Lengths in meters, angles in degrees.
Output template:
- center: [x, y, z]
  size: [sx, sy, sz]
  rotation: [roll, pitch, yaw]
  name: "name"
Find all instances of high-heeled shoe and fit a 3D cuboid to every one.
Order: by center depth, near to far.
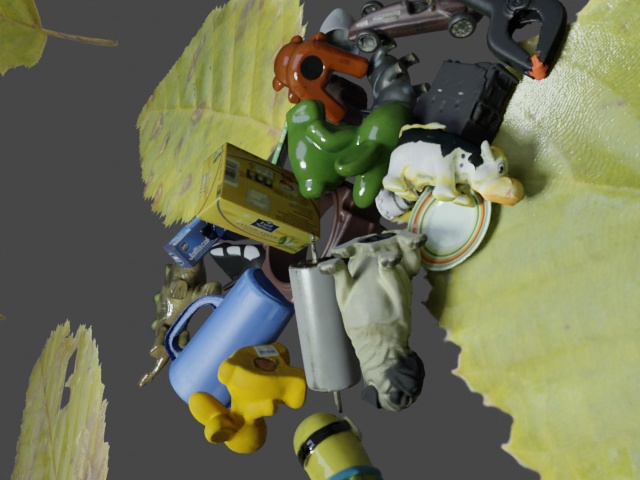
- center: [-0.135, 0.023, 1.056]
  size: [0.145, 0.086, 0.249]
  rotation: [-33, 24, 1]
  name: "high-heeled shoe"

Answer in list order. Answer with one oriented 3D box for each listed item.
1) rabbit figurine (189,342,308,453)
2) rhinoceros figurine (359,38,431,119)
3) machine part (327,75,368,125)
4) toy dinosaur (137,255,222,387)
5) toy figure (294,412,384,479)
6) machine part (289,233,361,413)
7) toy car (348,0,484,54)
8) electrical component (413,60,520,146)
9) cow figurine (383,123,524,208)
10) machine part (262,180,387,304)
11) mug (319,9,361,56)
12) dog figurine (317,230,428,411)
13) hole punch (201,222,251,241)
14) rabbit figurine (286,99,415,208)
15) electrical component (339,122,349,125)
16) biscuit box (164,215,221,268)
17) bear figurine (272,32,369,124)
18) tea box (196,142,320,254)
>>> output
- center: [-0.110, 0.260, 0.825]
  size: [0.122, 0.162, 0.173]
  rotation: [38, 122, 43]
  name: "rabbit figurine"
- center: [0.107, -0.223, 0.832]
  size: [0.112, 0.073, 0.190]
  rotation: [-34, 46, 39]
  name: "rhinoceros figurine"
- center: [0.010, -0.210, 0.979]
  size: [0.179, 0.056, 0.179]
  rotation: [-32, 48, 44]
  name: "machine part"
- center: [-0.307, 0.106, 1.211]
  size: [0.199, 0.105, 0.471]
  rotation: [19, 83, 60]
  name: "toy dinosaur"
- center: [0.029, 0.285, 0.645]
  size: [0.082, 0.089, 0.180]
  rotation: [-49, 35, 15]
  name: "toy figure"
- center: [0.007, 0.111, 0.724]
  size: [0.079, 0.079, 0.243]
  rotation: [-4, 98, 54]
  name: "machine part"
- center: [0.138, -0.329, 0.792]
  size: [0.202, 0.053, 0.089]
  rotation: [-1, 58, 19]
  name: "toy car"
- center: [0.181, -0.167, 0.711]
  size: [0.115, 0.058, 0.134]
  rotation: [33, 99, 58]
  name: "electrical component"
- center: [0.162, -0.089, 0.634]
  size: [0.168, 0.068, 0.098]
  rotation: [11, 86, 36]
  name: "cow figurine"
- center: [-0.002, -0.003, 0.853]
  size: [0.201, 0.087, 0.201]
  rotation: [39, 106, 55]
  name: "machine part"
- center: [0.032, -0.385, 1.033]
  size: [0.109, 0.081, 0.107]
  rotation: [-45, 29, 43]
  name: "mug"
- center: [0.086, 0.094, 0.671]
  size: [0.121, 0.172, 0.190]
  rotation: [-6, 105, 35]
  name: "dog figurine"
- center: [-0.164, -0.055, 1.079]
  size: [0.092, 0.142, 0.115]
  rotation: [2, 92, 27]
  name: "hole punch"
- center: [0.044, -0.130, 0.727]
  size: [0.170, 0.121, 0.159]
  rotation: [-17, 46, 25]
  name: "rabbit figurine"
- center: [0.050, -0.142, 0.861]
  size: [0.102, 0.078, 0.045]
  rotation: [37, 80, 20]
  name: "electrical component"
- center: [-0.236, -0.029, 1.140]
  size: [0.059, 0.062, 0.203]
  rotation: [-4, 40, 52]
  name: "biscuit box"
- center: [-0.013, -0.281, 0.919]
  size: [0.120, 0.132, 0.196]
  rotation: [-63, 15, 9]
  name: "bear figurine"
- center: [-0.082, -0.056, 0.766]
  size: [0.068, 0.169, 0.098]
  rotation: [-28, 49, 42]
  name: "tea box"
